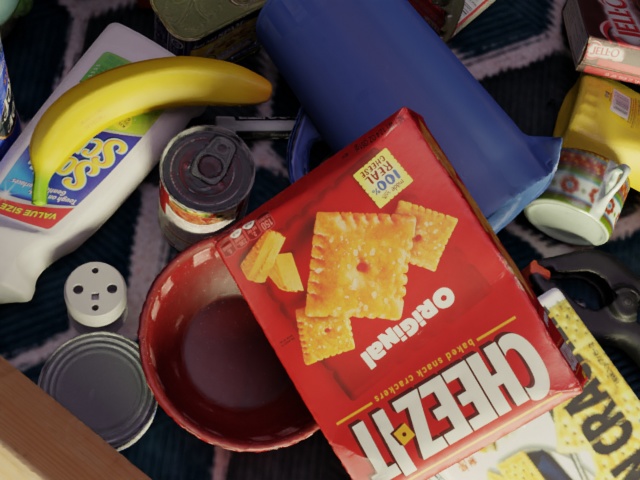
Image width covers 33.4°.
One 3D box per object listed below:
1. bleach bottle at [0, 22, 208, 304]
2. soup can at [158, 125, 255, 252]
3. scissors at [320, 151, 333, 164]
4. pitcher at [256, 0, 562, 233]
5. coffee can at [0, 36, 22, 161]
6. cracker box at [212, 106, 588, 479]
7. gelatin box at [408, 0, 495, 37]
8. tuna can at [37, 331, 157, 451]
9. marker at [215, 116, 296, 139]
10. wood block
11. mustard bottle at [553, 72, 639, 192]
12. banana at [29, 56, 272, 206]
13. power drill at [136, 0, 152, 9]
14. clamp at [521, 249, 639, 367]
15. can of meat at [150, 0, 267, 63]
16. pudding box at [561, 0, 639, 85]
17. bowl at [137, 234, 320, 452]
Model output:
[{"bbox_3d":[-0.190,-0.041,0.806,0.102,0.068,0.250,32,71,-1],"label":"bleach bottle"},{"bbox_3d":[-0.087,-0.034,0.797,0.068,0.102,0.068,3,70,-9],"label":"soup can"},{"bbox_3d":[-0.006,0.001,0.845,0.096,0.016,0.201,40,69,6],"label":"scissors"},{"bbox_3d":[0.050,-0.093,0.817,0.149,0.145,0.243,-29,77,-35],"label":"pitcher"},{"bbox_3d":[-0.275,-0.105,0.771,0.102,0.140,0.103,3,70,-9],"label":"coffee can"},{"bbox_3d":[0.050,0.045,0.712,0.164,0.072,0.214,-33,81,14],"label":"cracker box"},{"bbox_3d":[0.117,-0.228,0.940,0.073,0.030,0.089,45,69,6],"label":"gelatin box"},{"bbox_3d":[-0.159,0.111,0.770,0.086,0.034,0.086,3,70,-8],"label":"tuna can"},{"bbox_3d":[-0.025,-0.092,0.873,0.121,0.020,0.020,-1,71,-10],"label":"marker"},{"bbox_3d":[-0.201,0.159,0.699,0.206,0.090,0.090,38,103,5],"label":"wood block"},{"bbox_3d":[0.293,-0.069,0.894,0.191,0.058,0.096,26,43,-1],"label":"mustard bottle"},{"bbox_3d":[-0.133,-0.096,0.780,0.197,0.037,0.069,-27,101,-14],"label":"banana"},{"bbox_3d":[-0.138,-0.291,0.905,0.184,0.057,0.188,-11,73,-13],"label":"power drill"},{"bbox_3d":[0.243,0.065,0.852,0.171,0.039,0.120,12,63,0],"label":"clamp"},{"bbox_3d":[-0.085,-0.178,0.859,0.102,0.084,0.057,-31,78,-18],"label":"can of meat"},{"bbox_3d":[0.260,-0.177,0.916,0.090,0.039,0.113,12,37,-6],"label":"pudding box"},{"bbox_3d":[-0.055,0.077,0.784,0.162,0.055,0.162,4,72,-13],"label":"bowl"}]
